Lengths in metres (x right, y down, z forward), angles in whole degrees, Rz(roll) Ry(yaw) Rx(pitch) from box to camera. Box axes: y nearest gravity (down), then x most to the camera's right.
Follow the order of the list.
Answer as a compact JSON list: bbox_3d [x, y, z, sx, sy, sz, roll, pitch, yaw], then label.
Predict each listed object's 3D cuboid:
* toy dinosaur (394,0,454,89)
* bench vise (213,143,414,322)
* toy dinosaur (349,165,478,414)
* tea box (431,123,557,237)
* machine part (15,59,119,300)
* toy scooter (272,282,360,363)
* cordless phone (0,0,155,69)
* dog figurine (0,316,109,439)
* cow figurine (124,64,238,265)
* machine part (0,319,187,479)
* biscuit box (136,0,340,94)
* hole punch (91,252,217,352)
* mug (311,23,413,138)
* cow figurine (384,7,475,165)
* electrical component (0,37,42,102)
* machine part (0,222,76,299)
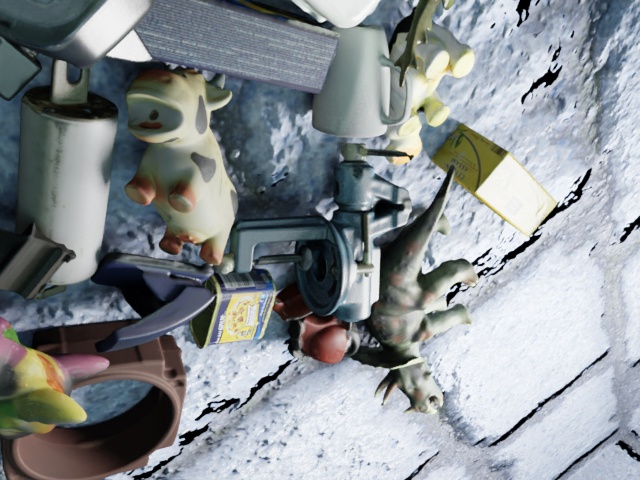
[{"bbox_3d":[0.183,-0.333,0.453,0.471,0.105,0.198,-51,147,-18],"label":"toy dinosaur"},{"bbox_3d":[-0.006,-0.005,0.626,0.240,0.129,0.223,-4,113,-28],"label":"bench vise"},{"bbox_3d":[0.120,0.085,0.791,0.192,0.131,0.404,-25,127,-14],"label":"toy dinosaur"},{"bbox_3d":[0.244,-0.080,0.745,0.169,0.098,0.068,26,107,-40],"label":"tea box"},{"bbox_3d":[-0.233,-0.046,0.490,0.079,0.079,0.243,0,123,-32],"label":"machine part"},{"bbox_3d":[-0.008,0.106,0.749,0.135,0.075,0.183,-11,125,-25],"label":"toy scooter"},{"bbox_3d":[-0.170,-0.219,0.353,0.089,0.147,0.184,-21,131,-52],"label":"cordless phone"},{"bbox_3d":[-0.306,0.094,0.481,0.219,0.108,0.191,17,115,-14],"label":"dog figurine"},{"bbox_3d":[-0.126,-0.078,0.514,0.086,0.127,0.194,8,147,12],"label":"cow figurine"},{"bbox_3d":[-0.272,0.201,0.651,0.201,0.087,0.201,-1,122,-31],"label":"machine part"},{"bbox_3d":[-0.085,-0.187,0.485,0.202,0.059,0.062,2,123,-34],"label":"biscuit box"},{"bbox_3d":[-0.178,0.071,0.569,0.116,0.092,0.142,7,158,-30],"label":"hole punch"},{"bbox_3d":[0.043,-0.164,0.553,0.081,0.110,0.107,-29,130,-46],"label":"mug"},{"bbox_3d":[0.096,-0.165,0.603,0.068,0.098,0.167,-17,149,-27],"label":"cow figurine"},{"bbox_3d":[-0.264,-0.148,0.430,0.094,0.021,0.063,-41,134,3],"label":"electrical component"},{"bbox_3d":[-0.285,0.000,0.445,0.084,0.039,0.138,-37,125,23],"label":"machine part"}]
